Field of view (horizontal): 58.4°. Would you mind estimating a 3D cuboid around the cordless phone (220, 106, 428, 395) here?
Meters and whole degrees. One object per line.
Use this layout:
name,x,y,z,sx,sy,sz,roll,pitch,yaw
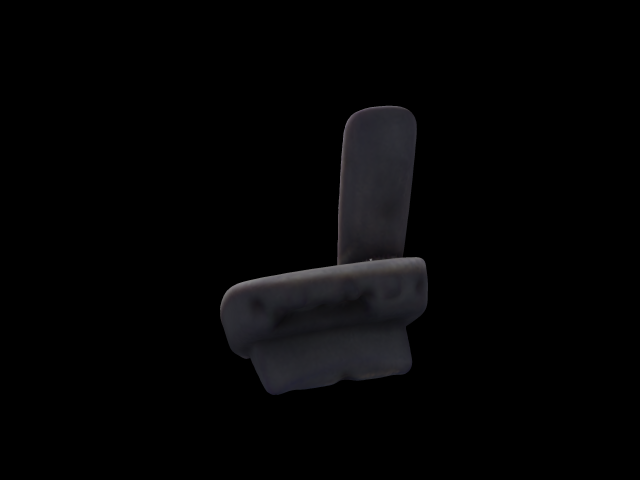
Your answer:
cordless phone,0.004,0.001,0.400,0.148,0.185,0.094,-8,20,-22
